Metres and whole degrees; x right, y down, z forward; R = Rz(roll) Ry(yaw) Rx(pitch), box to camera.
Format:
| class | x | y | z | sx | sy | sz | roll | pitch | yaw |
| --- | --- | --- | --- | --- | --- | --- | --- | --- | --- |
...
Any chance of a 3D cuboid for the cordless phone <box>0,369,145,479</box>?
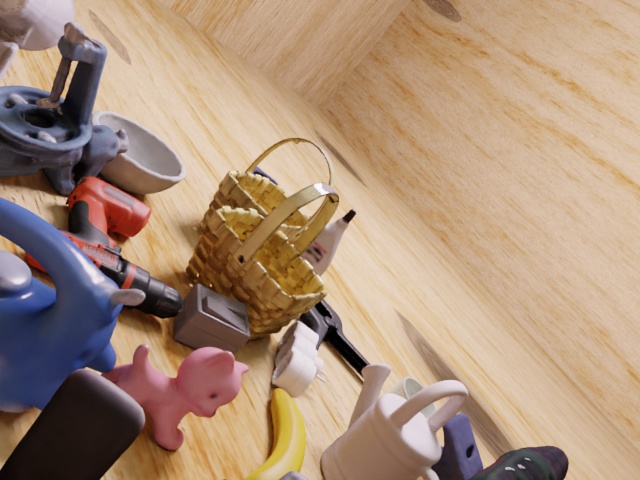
| class | x | y | z | sx | sy | sz | roll | pitch | yaw |
| --- | --- | --- | --- | --- | --- | --- | --- | --- | --- |
| cordless phone | -0.194 | 0.120 | 0.335 | 0.148 | 0.185 | 0.094 | 39 | 16 | -10 |

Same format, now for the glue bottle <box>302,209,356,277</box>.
| class | x | y | z | sx | sy | sz | roll | pitch | yaw |
| --- | --- | --- | --- | --- | --- | --- | --- | --- | --- |
| glue bottle | 0.010 | 0.004 | 1.120 | 0.078 | 0.173 | 0.037 | 41 | 16 | -3 |

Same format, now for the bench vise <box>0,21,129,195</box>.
| class | x | y | z | sx | sy | sz | roll | pitch | yaw |
| --- | --- | --- | --- | --- | --- | --- | --- | --- | --- |
| bench vise | -0.319 | -0.166 | 0.719 | 0.121 | 0.219 | 0.208 | 42 | 16 | 2 |

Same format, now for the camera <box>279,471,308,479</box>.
| class | x | y | z | sx | sy | sz | roll | pitch | yaw |
| --- | --- | --- | --- | --- | --- | --- | --- | --- | --- |
| camera | 0.001 | 0.291 | 0.493 | 0.143 | 0.100 | 0.137 | 41 | 16 | -3 |

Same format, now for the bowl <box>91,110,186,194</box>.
| class | x | y | z | sx | sy | sz | roll | pitch | yaw |
| --- | --- | --- | --- | --- | --- | --- | --- | --- | --- |
| bowl | -0.303 | -0.126 | 0.912 | 0.168 | 0.074 | 0.167 | 38 | 17 | -13 |

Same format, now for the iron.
| class | x | y | z | sx | sy | sz | roll | pitch | yaw |
| --- | --- | --- | --- | --- | --- | --- | --- | --- | --- |
| iron | -0.274 | 0.023 | 0.478 | 0.258 | 0.141 | 0.118 | 40 | 16 | -6 |

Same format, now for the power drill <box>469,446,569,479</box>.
| class | x | y | z | sx | sy | sz | roll | pitch | yaw |
| --- | --- | --- | --- | --- | --- | --- | --- | --- | --- |
| power drill | 0.174 | 0.313 | 0.641 | 0.075 | 0.208 | 0.230 | 51 | 19 | 30 |

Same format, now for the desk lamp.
| class | x | y | z | sx | sy | sz | roll | pitch | yaw |
| --- | --- | --- | --- | --- | --- | --- | --- | --- | --- |
| desk lamp | -0.423 | -0.265 | 0.747 | 0.118 | 0.213 | 0.203 | 35 | 18 | -23 |

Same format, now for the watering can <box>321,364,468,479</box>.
| class | x | y | z | sx | sy | sz | roll | pitch | yaw |
| --- | --- | --- | --- | --- | --- | --- | --- | --- | --- |
| watering can | 0.095 | 0.230 | 0.697 | 0.172 | 0.194 | 0.101 | 48 | 17 | 22 |

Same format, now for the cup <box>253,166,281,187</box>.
| class | x | y | z | sx | sy | sz | roll | pitch | yaw |
| --- | --- | --- | --- | --- | --- | --- | --- | --- | --- |
| cup | -0.138 | -0.093 | 1.168 | 0.092 | 0.095 | 0.117 | 28 | 21 | -39 |

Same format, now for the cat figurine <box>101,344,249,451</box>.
| class | x | y | z | sx | sy | sz | roll | pitch | yaw |
| --- | --- | --- | --- | --- | --- | --- | --- | --- | --- |
| cat figurine | -0.133 | 0.136 | 0.553 | 0.128 | 0.117 | 0.067 | 31 | 19 | -32 |

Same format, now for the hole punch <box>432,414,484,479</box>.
| class | x | y | z | sx | sy | sz | roll | pitch | yaw |
| --- | --- | --- | --- | --- | --- | --- | --- | --- | --- |
| hole punch | 0.214 | 0.334 | 0.888 | 0.101 | 0.091 | 0.109 | 50 | 18 | 25 |
